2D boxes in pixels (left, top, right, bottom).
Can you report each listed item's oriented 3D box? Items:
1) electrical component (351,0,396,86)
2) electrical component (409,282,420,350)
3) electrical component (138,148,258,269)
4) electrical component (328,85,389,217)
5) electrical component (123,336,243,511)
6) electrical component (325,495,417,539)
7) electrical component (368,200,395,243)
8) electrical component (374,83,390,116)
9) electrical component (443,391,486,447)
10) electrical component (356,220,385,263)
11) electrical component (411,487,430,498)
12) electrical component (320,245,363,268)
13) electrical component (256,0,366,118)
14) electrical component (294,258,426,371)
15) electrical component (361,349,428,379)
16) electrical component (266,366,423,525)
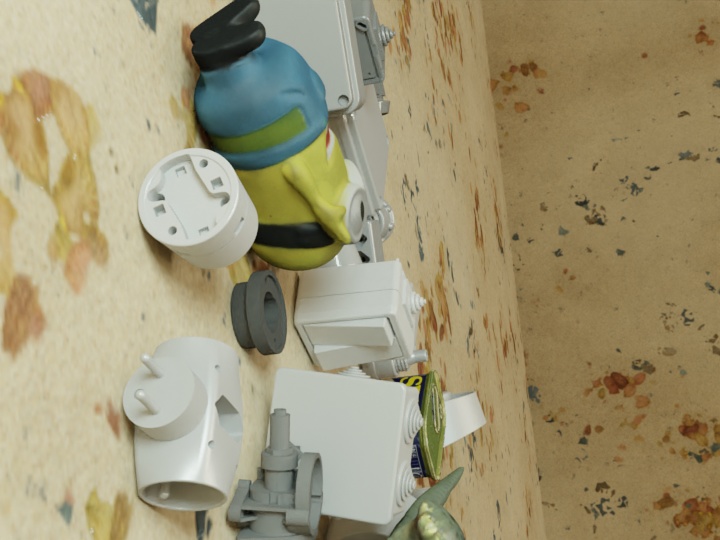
[{"bbox_3d":[-0.019,-0.185,0.861,0.061,0.096,0.061,-88,165,-46],"label":"electrical component"},{"bbox_3d":[0.034,0.063,1.055,0.065,0.047,0.076,-76,155,-58],"label":"electrical component"},{"bbox_3d":[-0.085,-0.031,0.581,0.047,0.055,0.055,59,27,-68],"label":"electrical component"},{"bbox_3d":[-0.016,-0.116,0.922,0.108,0.056,0.108,-83,161,-47],"label":"electrical component"},{"bbox_3d":[-0.090,0.068,0.525,0.079,0.043,0.077,62,24,-55],"label":"electrical component"},{"bbox_3d":[0.018,0.213,0.801,0.064,0.099,0.099,-60,141,-60],"label":"electrical component"},{"bbox_3d":[0.002,-0.044,0.992,0.062,0.048,0.048,-21,103,-70],"label":"electrical component"},{"bbox_3d":[-0.003,-0.170,1.008,0.078,0.058,0.057,-27,106,-76],"label":"electrical component"},{"bbox_3d":[0.079,0.159,1.096,0.099,0.099,0.064,4,73,-77],"label":"electrical component"},{"bbox_3d":[0.000,0.000,0.945,0.076,0.047,0.083,-12,94,-77],"label":"electrical component"},{"bbox_3d":[0.042,0.247,0.967,0.050,0.056,0.089,-48,129,-73],"label":"electrical component"},{"bbox_3d":[-0.026,-0.031,0.869,0.044,0.044,0.065,1,77,-77],"label":"electrical component"},{"bbox_3d":[-0.043,-0.166,0.785,0.057,0.078,0.113,-46,128,-78],"label":"electrical component"},{"bbox_3d":[0.003,0.036,0.829,0.061,0.096,0.061,68,21,-47],"label":"electrical component"},{"bbox_3d":[0.033,0.083,1.007,0.035,0.061,0.035,-8,90,-77],"label":"electrical component"},{"bbox_3d":[-0.011,0.112,0.699,0.048,0.100,0.099,20,77,-72],"label":"electrical component"}]
